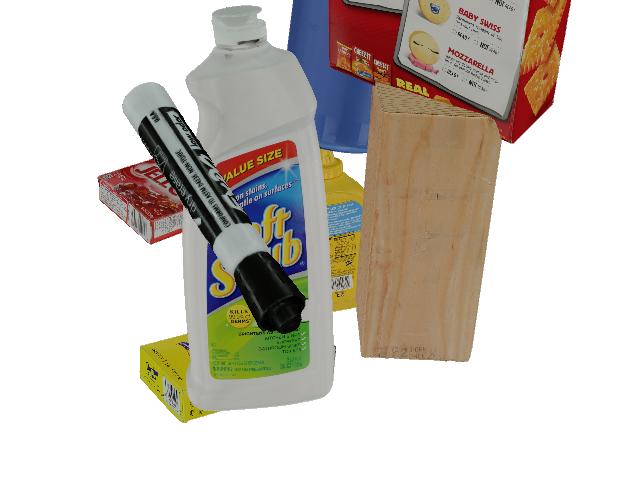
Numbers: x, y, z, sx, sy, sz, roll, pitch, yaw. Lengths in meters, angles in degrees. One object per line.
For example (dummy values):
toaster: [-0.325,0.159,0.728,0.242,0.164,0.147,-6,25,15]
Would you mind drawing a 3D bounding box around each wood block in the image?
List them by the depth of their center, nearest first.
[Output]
wood block: [0.080,-0.018,0.826,0.090,0.206,0.091,3,28,-2]

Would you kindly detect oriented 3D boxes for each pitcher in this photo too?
pitcher: [0.038,-0.208,1.007,0.145,0.243,0.149,11,18,1]

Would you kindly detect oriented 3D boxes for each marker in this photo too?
marker: [-0.040,-0.013,0.390,0.020,0.020,0.121,0,44,-44]

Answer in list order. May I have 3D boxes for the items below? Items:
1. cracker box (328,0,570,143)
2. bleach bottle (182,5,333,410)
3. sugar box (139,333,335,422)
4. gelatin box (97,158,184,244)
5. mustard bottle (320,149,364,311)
cracker box: [0.088,-0.193,0.727,0.164,0.214,0.072,28,50,27]
bleach bottle: [-0.047,-0.018,0.667,0.102,0.251,0.068,-5,23,0]
sugar box: [-0.082,0.121,1.069,0.175,0.048,0.093,-16,33,-31]
gelatin box: [-0.148,-0.039,0.969,0.073,0.030,0.089,-22,44,-35]
mustard bottle: [0.010,-0.016,1.196,0.096,0.192,0.058,-8,24,-7]
